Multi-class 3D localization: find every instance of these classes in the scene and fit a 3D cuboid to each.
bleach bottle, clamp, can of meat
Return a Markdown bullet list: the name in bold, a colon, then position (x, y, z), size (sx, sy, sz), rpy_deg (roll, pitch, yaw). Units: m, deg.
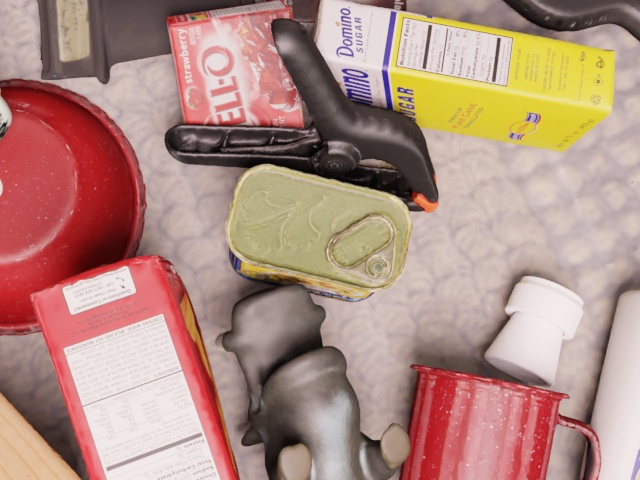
- **bleach bottle**: position (0.202, 0.161, 0.631), size (0.102, 0.068, 0.251), rpy_deg (15, 82, -9)
- **clamp**: position (0.197, -0.187, 0.706), size (0.210, 0.036, 0.164), rpy_deg (15, 78, -3)
- **can of meat**: position (-0.004, 0.001, 0.628), size (0.102, 0.084, 0.057), rpy_deg (13, 78, -3)
- **clamp**: position (0.009, -0.064, 0.622), size (0.171, 0.120, 0.039), rpy_deg (15, 56, -26)

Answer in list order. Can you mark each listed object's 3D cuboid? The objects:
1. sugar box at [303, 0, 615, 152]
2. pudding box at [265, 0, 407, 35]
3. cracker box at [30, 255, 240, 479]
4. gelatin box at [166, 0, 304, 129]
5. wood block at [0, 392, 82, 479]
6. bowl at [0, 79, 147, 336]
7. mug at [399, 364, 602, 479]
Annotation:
- **sugar box**: position (0.080, -0.097, 0.650), size (0.176, 0.093, 0.048), rpy_deg (7, 78, -3)
- **pudding box**: position (0.009, -0.183, 0.686), size (0.090, 0.039, 0.113), rpy_deg (1, 79, -5)
- **cracker box**: position (-0.073, 0.124, 0.558), size (0.072, 0.164, 0.214), rpy_deg (-20, 82, -7)
- **gelatin box**: position (-0.050, -0.095, 0.647), size (0.073, 0.030, 0.089), rpy_deg (-10, 116, -9)
- **wood block**: position (-0.212, 0.103, 0.547), size (0.206, 0.091, 0.090), rpy_deg (40, 60, 21)
- **bowl**: position (-0.186, -0.026, 0.631), size (0.162, 0.055, 0.162), rpy_deg (1, 79, -5)
- **mug**: position (0.102, 0.122, 0.613), size (0.117, 0.093, 0.081), rpy_deg (11, 84, 1)
